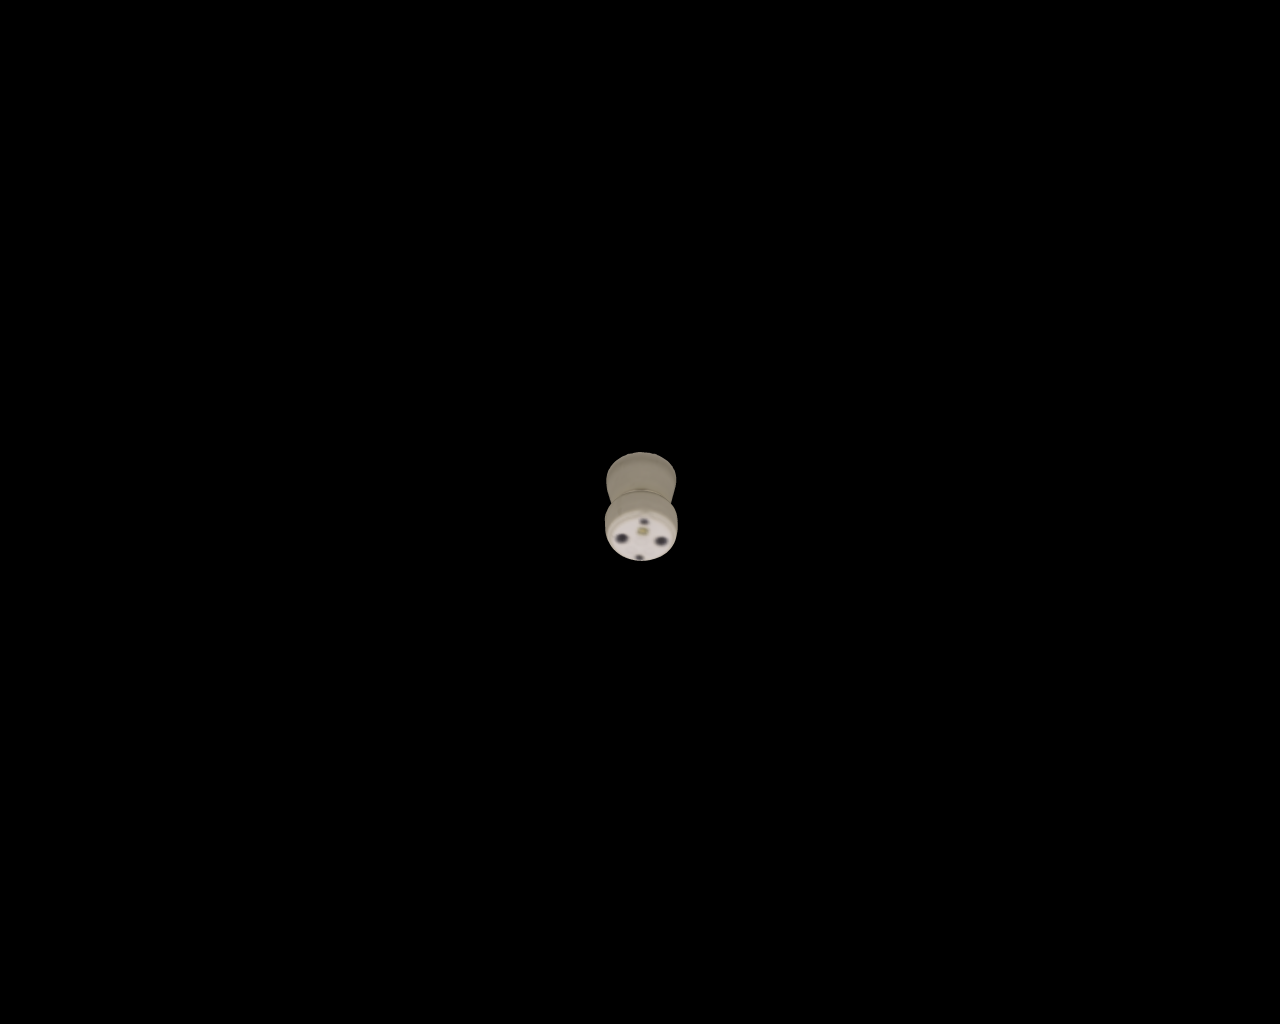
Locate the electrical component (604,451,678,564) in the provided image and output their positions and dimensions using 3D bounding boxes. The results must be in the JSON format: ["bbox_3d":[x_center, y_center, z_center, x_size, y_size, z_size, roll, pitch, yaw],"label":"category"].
[{"bbox_3d":[0.001,-0.003,0.650,0.045,0.044,0.055,0,44,0],"label":"electrical component"}]
